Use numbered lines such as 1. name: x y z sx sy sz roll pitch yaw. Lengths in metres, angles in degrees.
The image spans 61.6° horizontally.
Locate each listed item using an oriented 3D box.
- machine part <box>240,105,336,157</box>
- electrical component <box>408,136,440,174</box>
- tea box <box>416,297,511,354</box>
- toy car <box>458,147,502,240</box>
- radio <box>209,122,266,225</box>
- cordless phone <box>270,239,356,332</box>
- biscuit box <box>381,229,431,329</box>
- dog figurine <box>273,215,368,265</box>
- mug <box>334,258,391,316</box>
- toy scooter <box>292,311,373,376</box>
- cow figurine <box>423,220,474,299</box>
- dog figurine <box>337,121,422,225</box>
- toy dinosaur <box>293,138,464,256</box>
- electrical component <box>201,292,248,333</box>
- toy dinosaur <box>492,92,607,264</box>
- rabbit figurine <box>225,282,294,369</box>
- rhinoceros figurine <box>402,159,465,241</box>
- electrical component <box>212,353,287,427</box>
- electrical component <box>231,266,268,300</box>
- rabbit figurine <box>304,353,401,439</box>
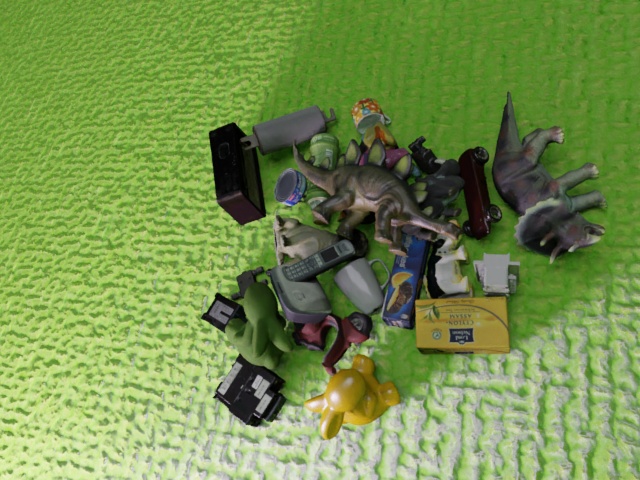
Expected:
1. machine part: -0.074 -0.267 1.312 0.243 0.079 0.079 -20 60 -11
2. electrical component: 0.234 -0.182 1.174 0.045 0.078 0.102 -43 103 -7
3. tea box: 0.270 0.164 1.021 0.170 0.068 0.098 -5 65 17
4. toy car: 0.326 -0.097 1.110 0.053 0.089 0.202 7 62 -24
5. radio: -0.201 -0.164 1.305 0.073 0.131 0.230 -20 62 13
6. cordless phone: 0.003 0.082 1.069 0.184 0.088 0.147 -29 42 -1
7. biscuit box: 0.179 0.075 1.098 0.059 0.062 0.202 8 70 21
8. dog figurine: -0.002 0.000 1.196 0.191 0.121 0.172 -8 39 -13
9. mug: 0.100 0.096 1.113 0.109 0.080 0.107 -32 70 2
10. toy scooter: 0.010 0.197 1.094 0.184 0.075 0.135 14 77 32
11. cow figurine: 0.253 0.043 1.086 0.098 0.068 0.167 -12 62 22
12. dog figurine: 0.101 -0.136 1.200 0.219 0.108 0.192 -37 61 4
13. toy dinosaur: 0.082 -0.102 1.083 0.472 0.105 0.198 24 78 35
14. electrical component: -0.198 0.176 1.200 0.119 0.047 0.075 28 79 30
15. toy dinosaur: 0.422 -0.118 1.073 0.192 0.131 0.405 -31 54 4
16. rabbit figurine: -0.123 0.170 1.072 0.121 0.170 0.159 -11 39 -16
17. rhinoceros figurine: 0.231 -0.085 1.097 0.112 0.073 0.190 24 68 46
18. electrical component: -0.139 0.315 1.109 0.134 0.058 0.115 29 81 28
19. electrical component: -0.167 0.101 1.236 0.094 0.021 0.063 -27 60 8
20. rabbit figurine: 0.050 0.281 0.990 0.162 0.173 0.122 -33 64 -1
